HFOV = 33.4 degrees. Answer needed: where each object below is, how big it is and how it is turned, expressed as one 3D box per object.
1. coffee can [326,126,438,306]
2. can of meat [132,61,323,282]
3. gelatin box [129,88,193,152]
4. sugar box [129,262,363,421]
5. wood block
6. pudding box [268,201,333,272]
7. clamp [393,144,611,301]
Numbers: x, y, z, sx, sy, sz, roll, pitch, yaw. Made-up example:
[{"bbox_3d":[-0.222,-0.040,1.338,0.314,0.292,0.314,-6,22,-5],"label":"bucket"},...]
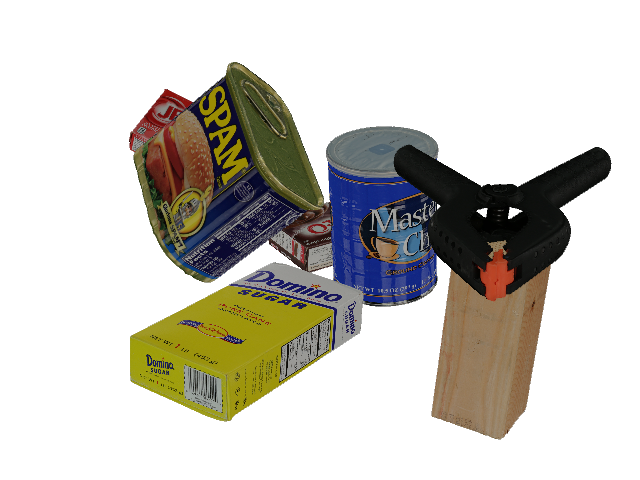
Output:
[{"bbox_3d":[0.059,-0.024,1.006,0.103,0.140,0.103,-3,29,1],"label":"coffee can"},{"bbox_3d":[-0.056,-0.038,0.617,0.084,0.102,0.057,-36,-40,20],"label":"can of meat"},{"bbox_3d":[-0.133,-0.102,1.052,0.089,0.073,0.030,28,-40,2],"label":"gelatin box"},{"bbox_3d":[-0.052,0.071,0.815,0.093,0.048,0.175,18,29,29],"label":"sugar box"},{"bbox_3d":[0.194,0.106,1.210,0.090,0.206,0.090,16,24,25],"label":"wood block"},{"bbox_3d":[0.007,-0.007,1.250,0.113,0.039,0.090,-18,31,-28],"label":"pudding box"},{"bbox_3d":[0.116,-0.022,0.754,0.165,0.036,0.209,4,28,16],"label":"clamp"}]
